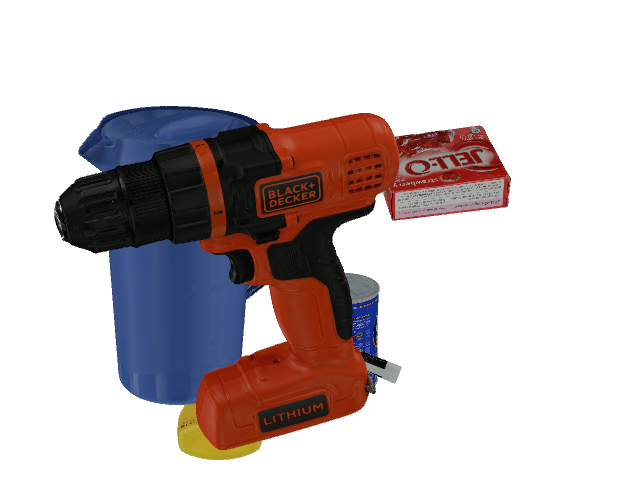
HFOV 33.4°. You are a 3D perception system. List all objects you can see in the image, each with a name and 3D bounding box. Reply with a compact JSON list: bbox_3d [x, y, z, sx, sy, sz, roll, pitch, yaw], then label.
[{"bbox_3d":[0.023,0.115,1.090,0.121,0.020,0.020,22,2,5],"label":"marker"},{"bbox_3d":[0.029,0.127,1.461,0.103,0.140,0.103,0,18,0],"label":"coffee can"},{"bbox_3d":[-0.120,0.185,1.291,0.096,0.058,0.191,-2,27,-3],"label":"mustard bottle"},{"bbox_3d":[0.088,-0.051,0.791,0.089,0.030,0.073,-8,37,-4],"label":"gelatin box"},{"bbox_3d":[-0.110,0.011,0.915,0.149,0.243,0.144,9,21,17],"label":"pitcher"},{"bbox_3d":[-0.043,0.027,0.596,0.184,0.188,0.057,-13,35,-13],"label":"power drill"}]
